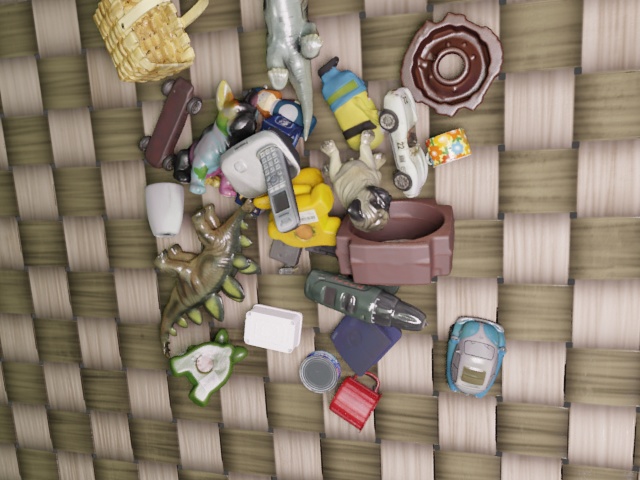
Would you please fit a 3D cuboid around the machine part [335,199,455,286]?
[{"bbox_3d":[0.139,0.001,0.970,0.202,0.201,0.087,1,117,15],"label":"machine part"}]

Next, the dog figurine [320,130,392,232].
[{"bbox_3d":[0.075,-0.074,0.963,0.121,0.172,0.190,-19,60,14],"label":"dog figurine"}]

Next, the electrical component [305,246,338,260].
[{"bbox_3d":[-0.002,-0.003,1.080,0.119,0.075,0.047,15,104,8],"label":"electrical component"}]

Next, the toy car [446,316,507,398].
[{"bbox_3d":[0.292,0.234,1.030,0.109,0.103,0.161,13,102,14],"label":"toy car"}]

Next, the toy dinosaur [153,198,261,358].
[{"bbox_3d":[-0.257,0.083,1.157,0.198,0.105,0.471,44,119,-1],"label":"toy dinosaur"}]

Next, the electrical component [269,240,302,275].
[{"bbox_3d":[-0.066,0.021,1.119,0.078,0.045,0.102,25,107,8],"label":"electrical component"}]

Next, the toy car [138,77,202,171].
[{"bbox_3d":[-0.313,-0.242,1.133,0.089,0.053,0.202,37,112,17],"label":"toy car"}]

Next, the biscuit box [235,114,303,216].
[{"bbox_3d":[-0.103,-0.146,1.058,0.063,0.059,0.202,32,125,8],"label":"biscuit box"}]

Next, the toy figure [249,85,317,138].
[{"bbox_3d":[-0.079,-0.259,1.062,0.154,0.057,0.064,33,68,9],"label":"toy figure"}]

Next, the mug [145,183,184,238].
[{"bbox_3d":[-0.337,-0.057,1.150,0.109,0.081,0.107,-24,67,51],"label":"mug"}]

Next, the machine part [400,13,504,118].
[{"bbox_3d":[0.234,-0.309,0.961,0.180,0.056,0.179,4,102,17],"label":"machine part"}]

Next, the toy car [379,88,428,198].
[{"bbox_3d":[0.157,-0.174,0.979,0.056,0.073,0.201,-3,116,32],"label":"toy car"}]

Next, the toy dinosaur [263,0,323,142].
[{"bbox_3d":[-0.053,-0.402,0.984,0.131,0.192,0.404,1,117,4],"label":"toy dinosaur"}]

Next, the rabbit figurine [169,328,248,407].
[{"bbox_3d":[-0.246,0.269,1.177,0.121,0.170,0.159,43,68,2],"label":"rabbit figurine"}]

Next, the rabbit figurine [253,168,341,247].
[{"bbox_3d":[-0.036,-0.067,1.029,0.162,0.173,0.121,-17,133,20],"label":"rabbit figurine"}]

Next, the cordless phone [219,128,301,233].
[{"bbox_3d":[-0.095,-0.089,0.945,0.147,0.088,0.184,-22,73,32],"label":"cordless phone"}]

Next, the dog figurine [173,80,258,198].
[{"bbox_3d":[-0.199,-0.201,1.056,0.192,0.108,0.219,34,109,47],"label":"dog figurine"}]

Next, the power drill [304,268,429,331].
[{"bbox_3d":[0.099,0.098,1.004,0.232,0.207,0.085,14,111,15],"label":"power drill"}]

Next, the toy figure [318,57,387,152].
[{"bbox_3d":[0.058,-0.251,1.012,0.089,0.082,0.180,-35,95,31],"label":"toy figure"}]

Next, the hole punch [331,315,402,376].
[{"bbox_3d":[0.088,0.198,1.090,0.116,0.092,0.142,41,112,9],"label":"hole punch"}]
